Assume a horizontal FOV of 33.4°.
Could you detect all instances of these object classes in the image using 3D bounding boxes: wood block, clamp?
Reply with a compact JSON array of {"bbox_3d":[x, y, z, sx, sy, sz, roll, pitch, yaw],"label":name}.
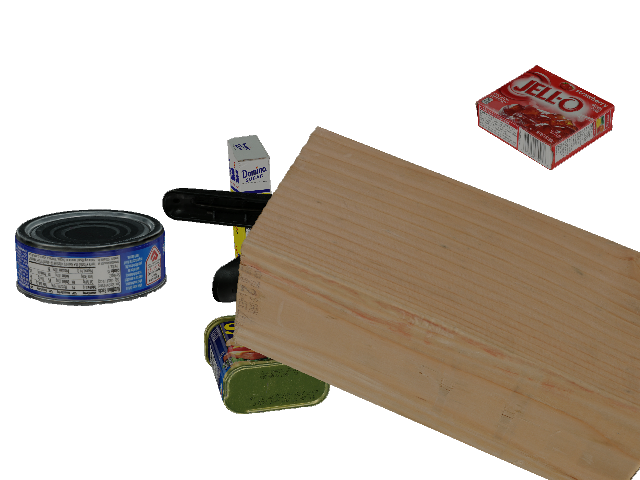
[{"bbox_3d":[0.069,0.036,0.533,0.206,0.090,0.090,22,-38,10],"label":"wood block"},{"bbox_3d":[-0.011,-0.018,0.804,0.209,0.036,0.165,-13,29,-23],"label":"clamp"}]

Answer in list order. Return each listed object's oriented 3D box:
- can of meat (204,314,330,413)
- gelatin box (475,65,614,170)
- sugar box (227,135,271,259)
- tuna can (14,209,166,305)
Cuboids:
[{"bbox_3d":[-0.048,0.109,0.962,0.102,0.057,0.084,-5,27,-14],"label":"can of meat"},{"bbox_3d":[0.185,-0.105,0.888,0.073,0.030,0.089,-32,47,-21],"label":"gelatin box"},{"bbox_3d":[-0.086,-0.034,1.331,0.048,0.176,0.093,-9,24,-10],"label":"sugar box"},{"bbox_3d":[-0.132,0.008,0.616,0.086,0.034,0.086,1,16,0],"label":"tuna can"}]
